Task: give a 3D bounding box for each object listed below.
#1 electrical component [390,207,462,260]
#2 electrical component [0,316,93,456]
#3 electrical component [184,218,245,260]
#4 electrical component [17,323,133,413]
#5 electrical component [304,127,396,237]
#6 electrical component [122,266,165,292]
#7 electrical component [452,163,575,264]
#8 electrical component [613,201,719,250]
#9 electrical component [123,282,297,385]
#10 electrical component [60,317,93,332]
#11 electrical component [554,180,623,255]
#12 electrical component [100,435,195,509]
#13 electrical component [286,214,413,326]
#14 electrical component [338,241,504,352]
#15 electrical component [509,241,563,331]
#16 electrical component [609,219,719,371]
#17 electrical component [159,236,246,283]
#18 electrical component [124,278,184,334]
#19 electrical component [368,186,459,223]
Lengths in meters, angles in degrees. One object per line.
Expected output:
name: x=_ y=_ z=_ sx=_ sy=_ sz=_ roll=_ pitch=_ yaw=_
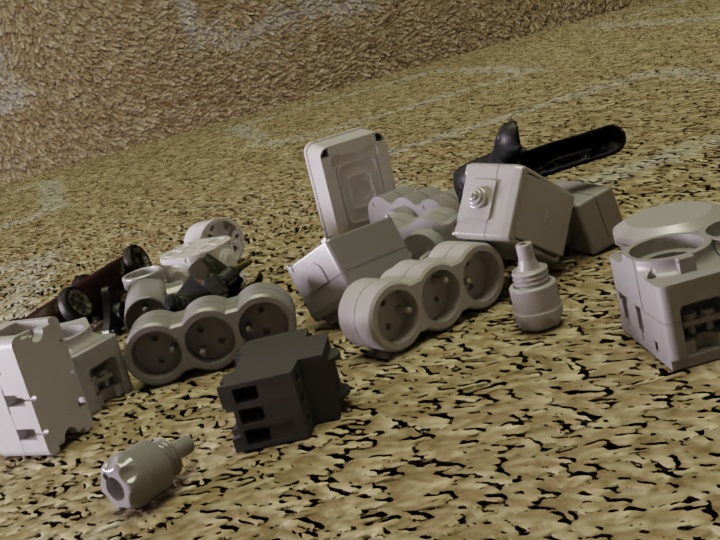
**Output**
electrical component: x=0.060 y=-0.020 z=0.944 sx=0.138 sy=0.052 sz=0.074 roll=-5 pitch=18 yaw=32
electrical component: x=-0.241 y=0.084 z=0.775 sx=0.056 sy=0.089 sz=0.050 roll=-7 pitch=17 yaw=28
electrical component: x=-0.164 y=-0.030 z=1.195 sx=0.055 sy=0.055 sz=0.047 roll=-24 pitch=14 yaw=-32
electrical component: x=-0.234 y=0.078 z=0.858 sx=0.089 sy=0.055 sz=0.050 roll=-4 pitch=18 yaw=36
electrical component: x=-0.008 y=-0.089 z=1.148 sx=0.078 sy=0.113 sz=0.057 roll=-19 pitch=18 yaw=-18
electrical component: x=-0.207 y=0.024 z=1.052 sx=0.040 sy=0.046 sz=0.040 roll=-14 pitch=15 yaw=4
electrical component: x=0.122 y=-0.046 z=0.854 sx=0.061 sy=0.061 sz=0.096 roll=7 pitch=-8 yaw=41
electrical component: x=0.226 y=-0.016 z=0.772 sx=0.080 sy=0.051 sz=0.080 roll=-14 pitch=15 yaw=4
electrical component: x=-0.120 y=0.046 z=0.874 sx=0.138 sy=0.052 sz=0.073 roll=-15 pitch=15 yaw=-1
electrical component: x=-0.275 y=0.071 z=0.947 sx=0.077 sy=0.043 sz=0.079 roll=-20 pitch=15 yaw=-19
electrical component: x=0.169 y=-0.038 z=0.918 sx=0.076 sy=0.047 sz=0.083 roll=-29 pitch=18 yaw=-16
electrical component: x=-0.125 y=0.118 z=0.648 sx=0.035 sy=0.035 sz=0.061 roll=-3 pitch=17 yaw=38
electrical component: x=0.000 y=0.000 z=0.895 sx=0.096 sy=0.061 sz=0.062 roll=-22 pitch=-8 yaw=-44
electrical component: x=0.038 y=0.017 z=0.826 sx=0.138 sy=0.052 sz=0.074 roll=-24 pitch=17 yaw=-34
electrical component: x=0.121 y=0.010 z=0.755 sx=0.035 sy=0.061 sz=0.035 roll=-14 pitch=15 yaw=4
electrical component: x=0.244 y=0.001 z=0.670 sx=0.150 sy=0.061 sz=0.089 roll=-15 pitch=15 yaw=-3
electrical component: x=-0.159 y=0.001 z=1.080 sx=0.080 sy=0.051 sz=0.080 roll=-14 pitch=15 yaw=4
electrical component: x=-0.178 y=0.032 z=0.996 sx=0.079 sy=0.044 sz=0.077 roll=-16 pitch=15 yaw=-7
electrical component: x=0.048 y=-0.047 z=1.054 sx=0.074 sy=0.052 sz=0.138 roll=-23 pitch=17 yaw=-29
